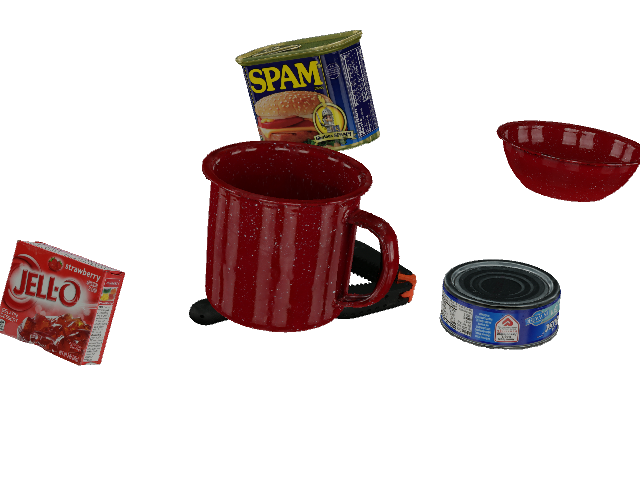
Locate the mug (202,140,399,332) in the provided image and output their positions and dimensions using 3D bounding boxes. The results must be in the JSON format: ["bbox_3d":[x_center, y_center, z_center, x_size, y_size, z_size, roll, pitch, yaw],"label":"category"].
[{"bbox_3d":[-0.011,0.001,0.589,0.117,0.081,0.093,16,26,21],"label":"mug"}]

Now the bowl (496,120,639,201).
[{"bbox_3d":[0.266,-0.082,1.148,0.162,0.055,0.162,6,21,-2],"label":"bowl"}]

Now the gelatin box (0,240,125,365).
[{"bbox_3d":[-0.198,0.046,0.803,0.089,0.073,0.030,18,4,25],"label":"gelatin box"}]

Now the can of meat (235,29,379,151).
[{"bbox_3d":[-0.009,-0.113,0.837,0.102,0.084,0.057,-1,21,36],"label":"can of meat"}]

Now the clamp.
[{"bbox_3d":[-0.017,0.036,1.011,0.210,0.036,0.164,14,45,6],"label":"clamp"}]

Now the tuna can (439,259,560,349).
[{"bbox_3d":[0.130,0.045,0.773,0.086,0.034,0.086,0,22,0],"label":"tuna can"}]
